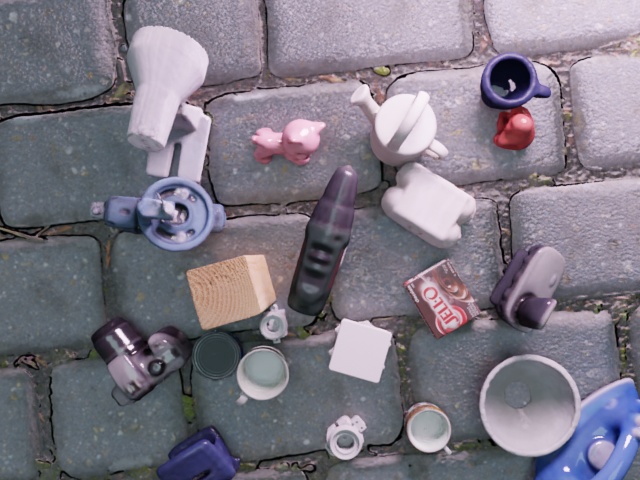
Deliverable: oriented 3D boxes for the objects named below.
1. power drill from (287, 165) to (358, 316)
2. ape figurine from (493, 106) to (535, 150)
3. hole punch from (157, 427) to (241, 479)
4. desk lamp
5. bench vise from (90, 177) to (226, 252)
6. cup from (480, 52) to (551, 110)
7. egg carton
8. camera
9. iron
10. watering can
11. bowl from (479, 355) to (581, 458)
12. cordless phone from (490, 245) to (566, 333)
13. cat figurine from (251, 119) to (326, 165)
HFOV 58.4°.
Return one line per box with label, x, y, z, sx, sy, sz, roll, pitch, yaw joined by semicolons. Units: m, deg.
power drill;0.008;0.003;0.913;0.075;0.208;0.230;17;89;2
ape figurine;0.333;-0.190;0.970;0.078;0.092;0.076;-41;88;0
hole punch;-0.202;0.387;0.967;0.108;0.091;0.101;-33;88;0
desk lamp;-0.242;-0.208;0.920;0.118;0.213;0.203;9;89;2
bench vise;-0.269;-0.033;0.913;0.207;0.219;0.121;-15;88;1
cup;0.322;-0.256;0.970;0.117;0.095;0.092;17;89;2
egg carton;0.185;-0.058;0.981;0.150;0.069;0.107;31;89;2
camera;-0.312;0.191;0.969;0.143;0.101;0.137;-39;88;0
iron;0.463;0.344;0.932;0.118;0.141;0.258;35;90;2
watering can;0.128;-0.184;0.923;0.173;0.194;0.101;12;89;2
bowl;0.344;0.273;0.968;0.167;0.074;0.167;0;89;1
cordless phone;0.356;0.081;0.917;0.094;0.185;0.148;26;89;2
cat figurine;-0.054;-0.168;0.964;0.127;0.117;0.067;0;89;1
